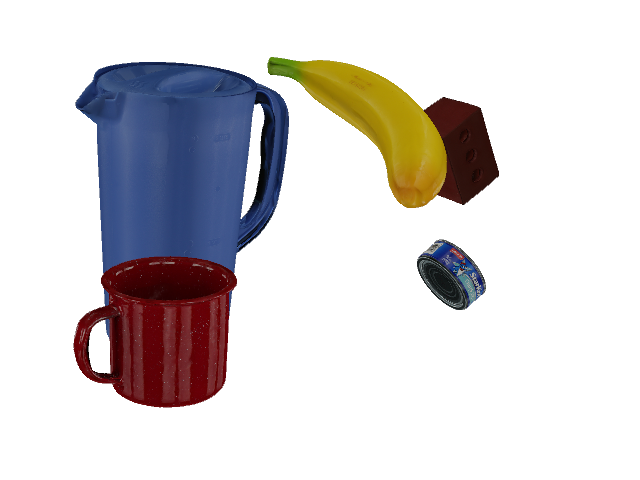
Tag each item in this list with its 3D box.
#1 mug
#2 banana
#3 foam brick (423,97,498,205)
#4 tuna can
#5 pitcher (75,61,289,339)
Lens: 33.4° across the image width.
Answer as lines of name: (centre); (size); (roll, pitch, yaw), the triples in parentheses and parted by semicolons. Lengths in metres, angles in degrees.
mug: (-0.115, 0.066, 0.738); (0.117, 0.081, 0.093); (-12, 23, -39)
banana: (0.035, -0.071, 0.667); (0.069, 0.037, 0.198); (-14, 34, -22)
foam brick: (0.122, -0.083, 0.981); (0.053, 0.078, 0.051); (-38, 37, -20)
tuna can: (0.157, 0.042, 1.291); (0.033, 0.086, 0.086); (-40, 15, -19)
pitcher: (-0.118, -0.027, 0.916); (0.149, 0.243, 0.145); (9, 21, 10)
